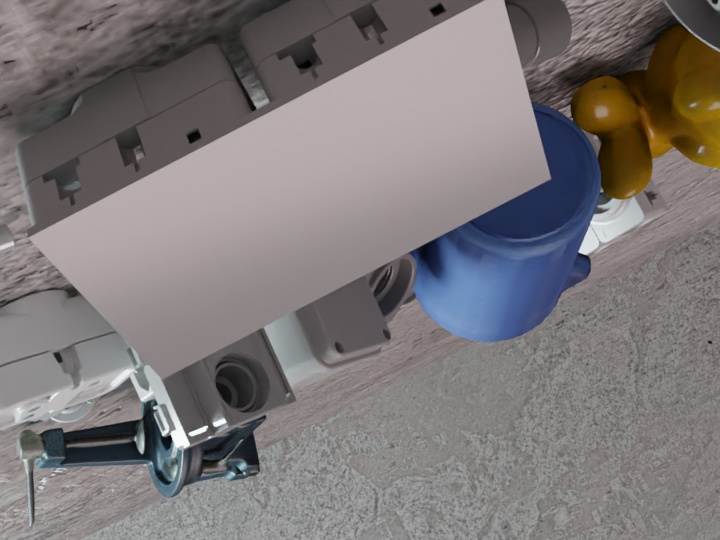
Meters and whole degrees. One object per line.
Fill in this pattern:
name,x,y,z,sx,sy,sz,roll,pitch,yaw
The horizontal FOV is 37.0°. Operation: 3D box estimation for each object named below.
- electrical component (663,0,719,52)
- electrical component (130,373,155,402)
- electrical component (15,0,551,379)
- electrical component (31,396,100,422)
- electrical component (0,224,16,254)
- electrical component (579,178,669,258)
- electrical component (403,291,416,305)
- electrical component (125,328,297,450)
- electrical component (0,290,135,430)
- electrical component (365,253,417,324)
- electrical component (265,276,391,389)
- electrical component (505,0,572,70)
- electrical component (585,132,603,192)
electrical component,0.196,-0.149,0.522,0.064,0.099,0.099,-30,172,-21
electrical component,-0.135,0.061,0.862,0.083,0.047,0.076,-35,168,38
electrical component,-0.028,-0.046,0.434,0.186,0.060,0.105,-27,141,1
electrical component,-0.218,0.084,0.775,0.066,0.048,0.055,-28,163,4
electrical component,-0.179,-0.004,0.460,0.061,0.035,0.035,-24,170,-27
electrical component,0.194,-0.054,1.002,0.150,0.089,0.062,-35,167,38
electrical component,0.038,-0.002,0.960,0.078,0.058,0.057,-19,165,-37
electrical component,-0.098,0.036,0.617,0.079,0.121,0.063,-17,169,-44
electrical component,-0.188,0.050,0.636,0.095,0.059,0.054,-17,166,-44
electrical component,0.000,0.000,0.765,0.053,0.059,0.095,-57,153,-5
electrical component,-0.038,0.013,0.682,0.057,0.113,0.078,-29,170,29
electrical component,0.073,-0.114,0.531,0.065,0.044,0.044,-26,171,-35
electrical component,0.188,-0.092,0.892,0.048,0.055,0.066,-31,169,22
